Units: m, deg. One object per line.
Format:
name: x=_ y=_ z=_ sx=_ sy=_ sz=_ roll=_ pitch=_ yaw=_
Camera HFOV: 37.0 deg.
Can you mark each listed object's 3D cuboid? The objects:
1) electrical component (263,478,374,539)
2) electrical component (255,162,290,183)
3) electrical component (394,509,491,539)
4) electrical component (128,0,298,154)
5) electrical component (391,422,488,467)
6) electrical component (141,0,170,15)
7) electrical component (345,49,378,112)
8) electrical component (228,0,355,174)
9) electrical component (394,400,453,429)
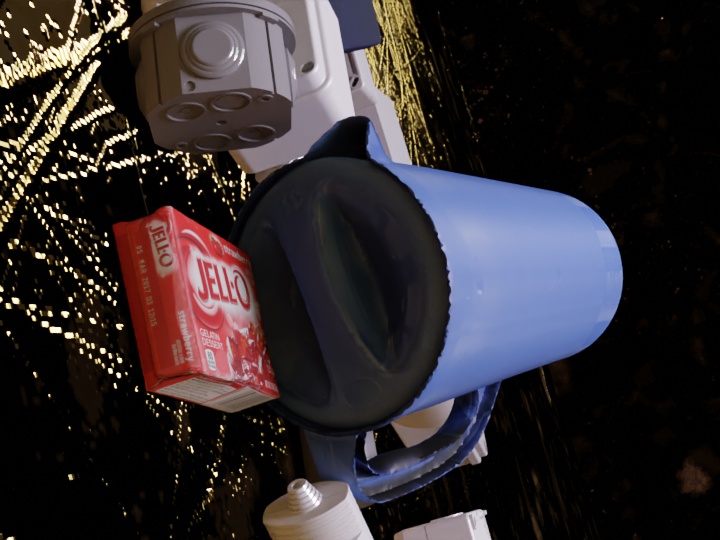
electrical component: x=-0.015 y=0.134 z=0.512 sx=0.043 sy=0.043 sz=0.081 roll=-80 pitch=150 yaw=-65
electrical component: x=-0.038 y=-0.056 z=0.671 sx=0.079 sy=0.043 sz=0.077 roll=43 pitch=13 yaw=-29
electrical component: x=0.061 y=0.210 z=0.699 sx=0.062 sy=0.061 sz=0.096 roll=32 pitch=41 yaw=-72
electrical component: x=-0.069 y=-0.093 z=0.515 sx=0.080 sy=0.080 sz=0.051 roll=40 pitch=40 yaw=-68
electrical component: x=0.054 y=0.088 z=0.853 sx=0.108 sy=0.056 sz=0.108 roll=60 pitch=17 yaw=-45
electrical component: x=-0.093 y=-0.140 z=0.560 sx=0.048 sy=0.048 sz=0.062 roll=51 pitch=17 yaw=-60
electrical component: x=-0.030 y=-0.167 z=0.834 sx=0.061 sy=0.062 sz=0.096 roll=20 pitch=53 yaw=-75
electrical component: x=-0.052 y=-0.123 z=0.632 sx=0.057 sy=0.078 sz=0.113 roll=57 pitch=20 yaw=-53
electrical component: x=0.044 y=0.050 z=0.758 sx=0.060 sy=0.108 sz=0.108 roll=54 pitch=21 yaw=-40
